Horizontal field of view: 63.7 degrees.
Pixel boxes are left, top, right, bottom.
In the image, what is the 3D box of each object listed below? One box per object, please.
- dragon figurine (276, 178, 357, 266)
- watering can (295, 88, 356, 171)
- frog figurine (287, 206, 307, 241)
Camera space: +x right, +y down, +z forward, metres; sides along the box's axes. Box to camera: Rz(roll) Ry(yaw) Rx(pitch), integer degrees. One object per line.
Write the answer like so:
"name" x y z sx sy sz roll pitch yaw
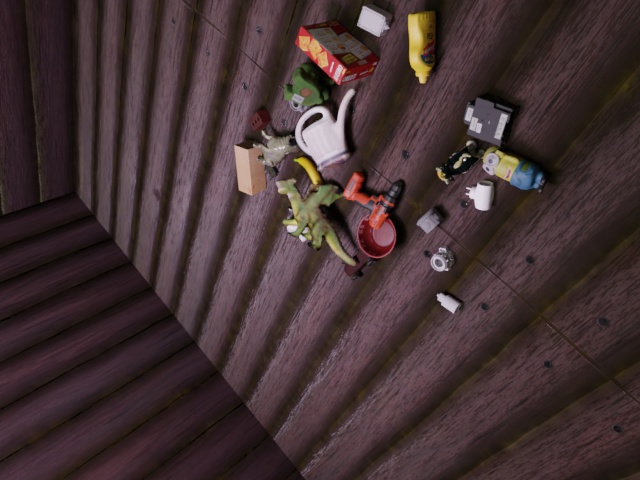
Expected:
"dragon figurine" 0.006 -0.097 1.918 0.410 0.123 0.241 29 97 -3
"watering can" 0.039 -0.370 1.793 0.344 0.105 0.224 -20 97 50
"frog figurine" -0.067 -0.052 2.057 0.124 0.138 0.156 41 137 46
